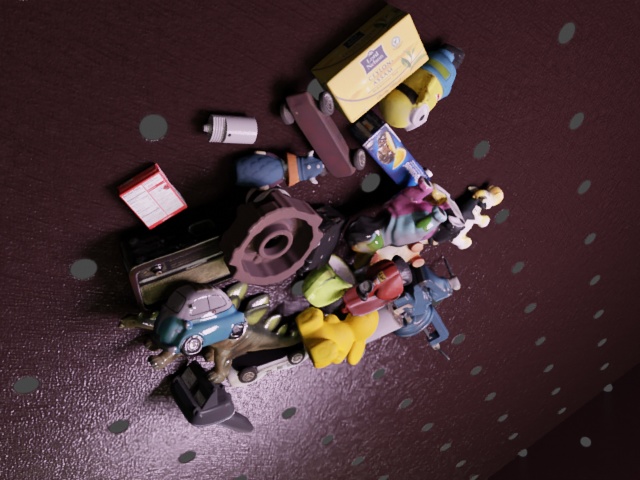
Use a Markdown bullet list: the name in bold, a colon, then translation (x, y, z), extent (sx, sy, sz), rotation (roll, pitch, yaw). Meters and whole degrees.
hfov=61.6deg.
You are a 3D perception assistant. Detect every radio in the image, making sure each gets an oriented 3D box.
- **radio**: translation (-0.221, 0.027, 0.935), extent (0.230, 0.073, 0.131), rotation (-23, 145, -19)

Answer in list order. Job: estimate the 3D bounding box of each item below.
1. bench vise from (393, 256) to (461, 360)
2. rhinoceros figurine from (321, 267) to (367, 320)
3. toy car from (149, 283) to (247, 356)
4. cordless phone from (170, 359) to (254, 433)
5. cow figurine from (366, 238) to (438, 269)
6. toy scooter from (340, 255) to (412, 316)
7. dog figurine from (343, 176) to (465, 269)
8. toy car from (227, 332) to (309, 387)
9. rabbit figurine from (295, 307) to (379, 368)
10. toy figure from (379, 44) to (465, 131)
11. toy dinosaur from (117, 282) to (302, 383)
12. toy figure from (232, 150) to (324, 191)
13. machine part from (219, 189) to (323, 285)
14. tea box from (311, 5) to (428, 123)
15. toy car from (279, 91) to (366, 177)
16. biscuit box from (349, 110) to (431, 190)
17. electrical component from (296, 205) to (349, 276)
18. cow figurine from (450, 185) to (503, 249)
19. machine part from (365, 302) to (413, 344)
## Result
- **bench vise**: translation (0.262, 0.178, 1.328), extent (0.224, 0.129, 0.240), rotation (-32, 118, 5)
- **rhinoceros figurine**: translation (0.085, 0.105, 1.213), extent (0.190, 0.073, 0.112), rotation (-38, 125, 3)
- **toy car**: translation (-0.207, 0.126, 0.917), extent (0.161, 0.109, 0.102), rotation (-12, 111, -35)
- **cordless phone**: translation (-0.221, 0.349, 1.162), extent (0.089, 0.147, 0.184), rotation (-50, 136, -4)
- **cow figurine**: translation (0.179, -0.002, 1.159), extent (0.195, 0.127, 0.085), rotation (-16, 132, -2)
- **toy scooter**: translation (0.104, 0.099, 1.065), extent (0.135, 0.075, 0.183), rotation (-23, 161, -12)
- **dog figurine**: translation (0.154, -0.022, 1.061), extent (0.219, 0.108, 0.191), rotation (-32, 152, 27)
- **toy car**: translation (-0.118, 0.267, 1.210), extent (0.202, 0.074, 0.056), rotation (-17, 129, -20)
- **rabbit figurine**: translation (0.051, 0.206, 1.149), extent (0.173, 0.122, 0.162), rotation (-29, 139, -8)
- **toy figure**: translation (0.177, -0.268, 0.942), extent (0.180, 0.089, 0.082), rotation (-54, 150, -16)
- **toy dinosaur**: translation (-0.183, 0.183, 1.085), extent (0.471, 0.105, 0.198), rotation (21, 109, -46)
- **toy figure**: translation (-0.071, -0.123, 0.924), extent (0.154, 0.058, 0.064), rotation (-6, 123, -16)
- **machine part**: translation (-0.082, -0.001, 0.907), extent (0.179, 0.056, 0.179), rotation (-23, 141, -20)
- **tea box**: translation (0.083, -0.289, 0.887), extent (0.169, 0.068, 0.098), rotation (-40, 136, 4)
- **toy car**: translation (0.007, -0.182, 0.922), extent (0.089, 0.053, 0.202), rotation (-5, 143, 30)
- **biscuit box**: translation (0.139, -0.159, 1.031), extent (0.059, 0.063, 0.202), rotation (-44, 135, 9)
- **electrical component**: translation (-0.002, -0.003, 1.040), extent (0.134, 0.058, 0.114), rotation (-28, 149, -56)
- **cow figurine**: translation (0.339, -0.065, 1.232), extent (0.098, 0.068, 0.167), rotation (25, 109, -36)
- **machine part**: translation (0.104, 0.202, 1.258), extent (0.243, 0.079, 0.079), rotation (-28, 139, 20)
